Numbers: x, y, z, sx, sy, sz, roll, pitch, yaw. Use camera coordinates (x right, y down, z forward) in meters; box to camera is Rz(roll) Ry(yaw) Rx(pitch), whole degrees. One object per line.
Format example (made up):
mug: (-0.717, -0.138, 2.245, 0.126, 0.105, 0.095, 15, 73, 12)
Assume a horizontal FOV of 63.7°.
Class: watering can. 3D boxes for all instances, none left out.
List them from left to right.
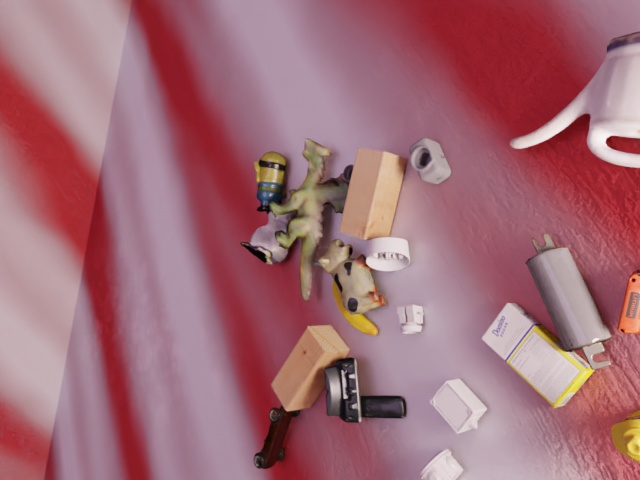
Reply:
watering can: (0.499, -0.237, 0.863, 0.349, 0.104, 0.224, 14, 93, 44)

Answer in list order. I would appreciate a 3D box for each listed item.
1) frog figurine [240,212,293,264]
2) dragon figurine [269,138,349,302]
frog figurine: (-0.128, -0.016, 1.476, 0.137, 0.121, 0.162, 2, 50, 53)
dragon figurine: (0.004, -0.068, 1.342, 0.240, 0.122, 0.415, -24, 74, 32)
